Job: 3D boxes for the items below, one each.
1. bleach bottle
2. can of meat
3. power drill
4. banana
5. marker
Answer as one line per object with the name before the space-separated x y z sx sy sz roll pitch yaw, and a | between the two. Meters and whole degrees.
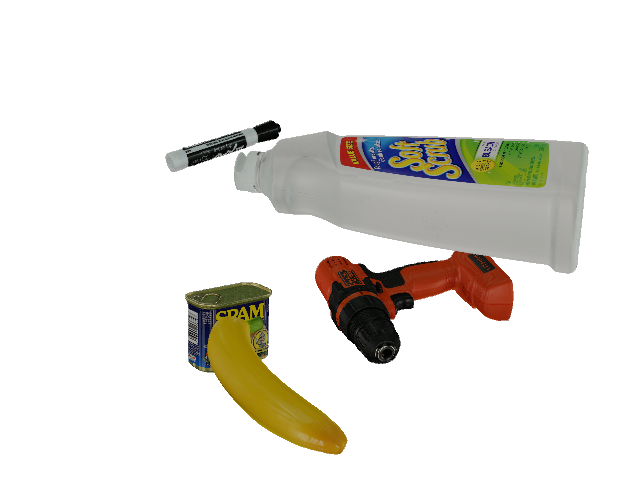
bleach bottle | 0.059 -0.036 0.760 0.251 0.068 0.102 5 34 14
can of meat | -0.108 0.102 1.256 0.101 0.084 0.058 -10 18 -37
power drill | 0.102 0.061 1.117 0.187 0.057 0.184 -6 28 -15
banana | -0.046 0.107 0.847 0.069 0.037 0.198 -7 29 -22
marker | -0.092 -0.092 1.031 0.120 0.020 0.020 -21 10 -26
